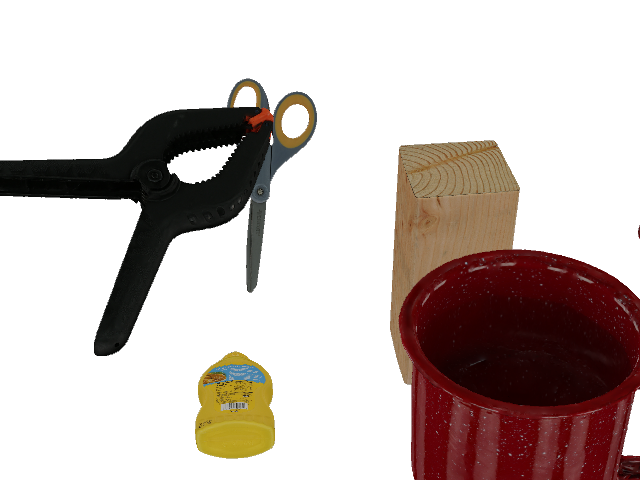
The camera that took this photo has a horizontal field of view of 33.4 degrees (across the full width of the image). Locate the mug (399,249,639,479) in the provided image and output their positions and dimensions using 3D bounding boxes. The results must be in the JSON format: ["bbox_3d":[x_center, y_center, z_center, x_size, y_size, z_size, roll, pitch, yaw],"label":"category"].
[{"bbox_3d":[0.088,0.064,0.408,0.117,0.081,0.093,6,37,11],"label":"mug"}]

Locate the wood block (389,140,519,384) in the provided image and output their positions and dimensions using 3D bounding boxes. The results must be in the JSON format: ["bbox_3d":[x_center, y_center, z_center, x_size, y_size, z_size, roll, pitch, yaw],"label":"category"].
[{"bbox_3d":[0.116,0.022,0.970,0.090,0.206,0.090,-4,34,-5],"label":"wood block"}]

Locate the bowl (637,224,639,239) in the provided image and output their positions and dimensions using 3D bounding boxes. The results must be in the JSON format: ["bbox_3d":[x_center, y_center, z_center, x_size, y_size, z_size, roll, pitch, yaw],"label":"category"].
[{"bbox_3d":[0.422,0.020,1.146,0.162,0.055,0.162,-1,25,0],"label":"bowl"}]

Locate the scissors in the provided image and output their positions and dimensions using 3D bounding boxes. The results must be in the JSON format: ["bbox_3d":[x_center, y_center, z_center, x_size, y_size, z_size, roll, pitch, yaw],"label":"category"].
[{"bbox_3d":[-0.041,-0.057,1.026,0.096,0.202,0.016,-11,4,-9],"label":"scissors"}]

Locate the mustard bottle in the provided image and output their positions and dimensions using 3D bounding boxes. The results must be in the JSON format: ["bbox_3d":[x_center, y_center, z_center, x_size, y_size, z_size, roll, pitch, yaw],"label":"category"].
[{"bbox_3d":[-0.108,0.198,1.360,0.096,0.058,0.191,-4,26,-3],"label":"mustard bottle"}]

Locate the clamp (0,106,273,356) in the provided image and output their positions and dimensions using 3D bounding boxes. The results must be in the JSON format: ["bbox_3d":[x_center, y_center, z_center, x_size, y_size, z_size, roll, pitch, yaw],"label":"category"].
[{"bbox_3d":[-0.111,-0.024,0.723,0.209,0.165,0.036,-27,-22,-23],"label":"clamp"}]
